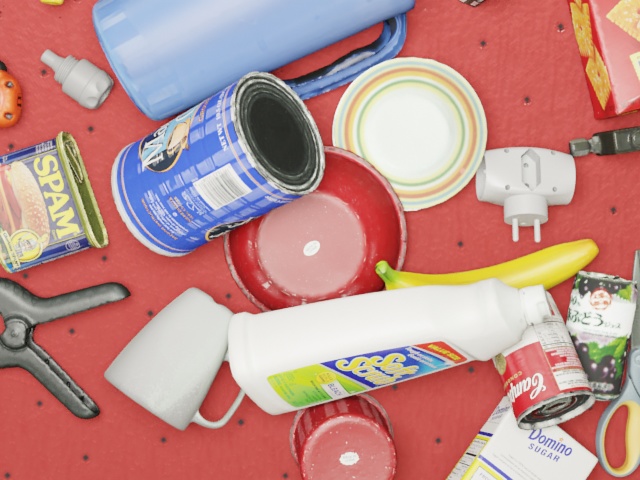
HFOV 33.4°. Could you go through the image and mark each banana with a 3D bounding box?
[{"bbox_3d":[0.140,0.036,0.914,0.197,0.070,0.037,-8,64,-12],"label":"banana"}]

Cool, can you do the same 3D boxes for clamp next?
[{"bbox_3d":[-0.252,0.088,0.911,0.171,0.039,0.120,6,88,0],"label":"clamp"}]

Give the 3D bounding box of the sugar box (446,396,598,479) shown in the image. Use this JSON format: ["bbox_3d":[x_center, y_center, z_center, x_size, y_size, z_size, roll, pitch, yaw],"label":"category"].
[{"bbox_3d":[0.151,0.231,0.919,0.093,0.048,0.176,39,76,-5],"label":"sugar box"}]

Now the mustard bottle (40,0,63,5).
[{"bbox_3d":[-0.216,-0.292,0.879,0.096,0.058,0.191,3,94,-16],"label":"mustard bottle"}]

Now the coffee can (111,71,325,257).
[{"bbox_3d":[-0.082,-0.058,0.847,0.141,0.102,0.103,-25,95,34],"label":"coffee can"}]

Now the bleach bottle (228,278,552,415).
[{"bbox_3d":[0.059,0.076,0.864,0.251,0.102,0.068,-15,54,14],"label":"bleach bottle"}]

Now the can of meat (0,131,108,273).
[{"bbox_3d":[-0.236,-0.030,0.896,0.084,0.057,0.102,-18,94,1],"label":"can of meat"}]

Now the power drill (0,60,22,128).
[{"bbox_3d":[-0.338,-0.186,0.882,0.184,0.057,0.188,3,96,-6],"label":"power drill"}]

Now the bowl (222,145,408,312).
[{"bbox_3d":[-0.006,0.001,0.899,0.162,0.055,0.162,0,98,3],"label":"bowl"}]

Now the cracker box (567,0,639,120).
[{"bbox_3d":[0.294,-0.225,0.900,0.164,0.072,0.214,-14,93,-2],"label":"cracker box"}]

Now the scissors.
[{"bbox_3d":[0.300,0.117,0.949,0.096,0.016,0.202,14,93,-5],"label":"scissors"}]

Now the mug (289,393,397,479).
[{"bbox_3d":[0.028,0.188,0.907,0.093,0.081,0.117,-36,94,0],"label":"mug"}]

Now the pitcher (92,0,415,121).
[{"bbox_3d":[-0.050,-0.187,0.867,0.243,0.145,0.149,-27,82,3],"label":"pitcher"}]

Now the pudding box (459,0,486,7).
[{"bbox_3d":[0.149,-0.254,0.883,0.039,0.090,0.113,27,92,-5],"label":"pudding box"}]

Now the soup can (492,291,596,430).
[{"bbox_3d":[0.180,0.099,0.896,0.068,0.068,0.102,-17,62,-2],"label":"soup can"}]
